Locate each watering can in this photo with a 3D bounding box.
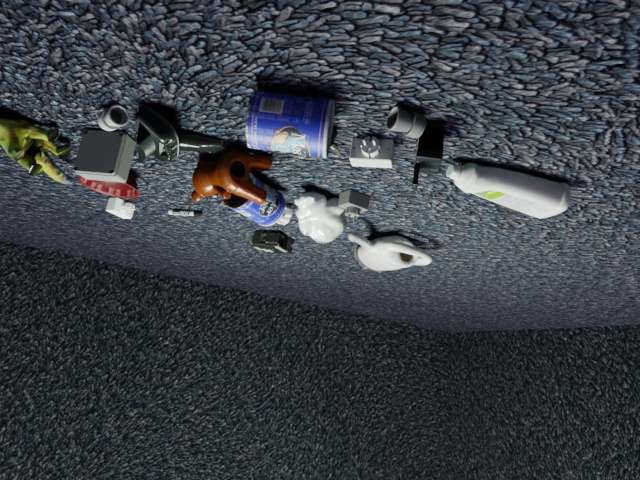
[{"bbox_3d":[0.188,0.032,1.628,0.346,0.105,0.222,16,164,-28],"label":"watering can"}]

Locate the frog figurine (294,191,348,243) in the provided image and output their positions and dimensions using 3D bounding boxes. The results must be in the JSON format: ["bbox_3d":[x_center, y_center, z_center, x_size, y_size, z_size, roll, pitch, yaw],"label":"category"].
[{"bbox_3d":[0.004,-0.068,1.360,0.137,0.125,0.156,-25,151,0],"label":"frog figurine"}]

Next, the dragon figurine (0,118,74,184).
[{"bbox_3d":[-0.742,-0.246,1.218,0.242,0.124,0.405,28,161,-3],"label":"dragon figurine"}]
